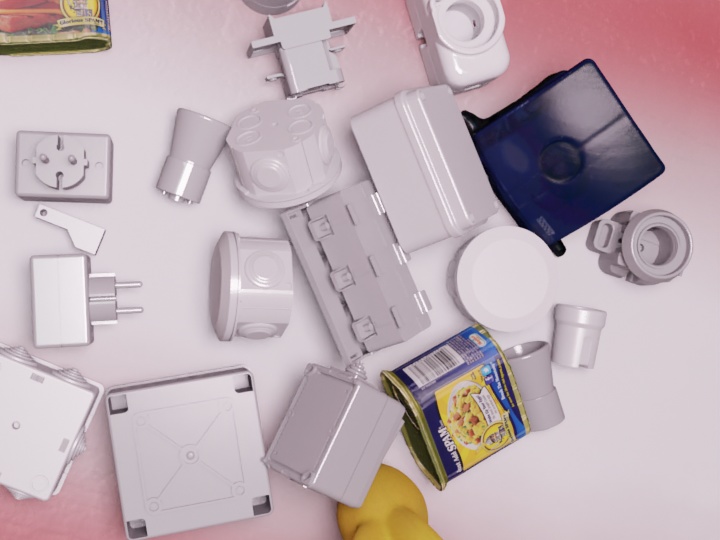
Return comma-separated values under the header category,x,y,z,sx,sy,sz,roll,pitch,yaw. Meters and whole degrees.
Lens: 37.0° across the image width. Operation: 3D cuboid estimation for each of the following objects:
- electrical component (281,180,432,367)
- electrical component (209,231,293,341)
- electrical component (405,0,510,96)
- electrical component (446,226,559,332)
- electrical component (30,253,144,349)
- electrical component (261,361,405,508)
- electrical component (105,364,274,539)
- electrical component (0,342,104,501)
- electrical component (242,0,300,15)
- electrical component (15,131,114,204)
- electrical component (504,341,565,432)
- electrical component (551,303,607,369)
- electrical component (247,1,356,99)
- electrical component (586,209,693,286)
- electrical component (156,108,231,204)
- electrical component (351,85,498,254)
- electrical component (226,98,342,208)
category,x,y,z,sx,sy,sz,roll,pitch,yaw
electrical component,0.000,0.000,0.802,0.079,0.063,0.121,-27,94,-51
electrical component,-0.081,0.012,0.786,0.051,0.080,0.080,2,88,-16
electrical component,0.076,-0.188,0.829,0.054,0.059,0.095,-17,92,-10
electrical component,0.109,0.007,0.834,0.080,0.051,0.080,0,88,-10
electrical component,-0.196,0.021,0.781,0.077,0.047,0.065,-3,89,-10
electrical component,-0.013,0.113,0.768,0.061,0.062,0.096,33,77,-37
electrical component,-0.125,0.132,0.786,0.109,0.056,0.108,-9,90,-11
electrical component,-0.242,0.108,0.769,0.100,0.048,0.099,24,85,-8
electrical component,-0.066,-0.225,0.811,0.055,0.047,0.055,0,88,-10
electrical component,-0.212,-0.075,0.766,0.066,0.077,0.047,1,88,-9
electrical component,0.136,0.093,0.842,0.044,0.044,0.065,-19,97,-10
electrical component,0.172,0.052,0.851,0.040,0.040,0.046,9,92,-10
electrical component,-0.042,-0.164,0.817,0.081,0.042,0.063,-17,94,-10
electrical component,0.228,-0.018,0.853,0.078,0.057,0.058,19,85,-9
electrical component,-0.126,-0.082,0.800,0.044,0.044,0.065,20,90,-9
electrical component,0.050,-0.077,0.804,0.057,0.078,0.113,-21,93,27
electrical component,-0.056,-0.086,0.788,0.080,0.080,0.051,-23,129,-10
